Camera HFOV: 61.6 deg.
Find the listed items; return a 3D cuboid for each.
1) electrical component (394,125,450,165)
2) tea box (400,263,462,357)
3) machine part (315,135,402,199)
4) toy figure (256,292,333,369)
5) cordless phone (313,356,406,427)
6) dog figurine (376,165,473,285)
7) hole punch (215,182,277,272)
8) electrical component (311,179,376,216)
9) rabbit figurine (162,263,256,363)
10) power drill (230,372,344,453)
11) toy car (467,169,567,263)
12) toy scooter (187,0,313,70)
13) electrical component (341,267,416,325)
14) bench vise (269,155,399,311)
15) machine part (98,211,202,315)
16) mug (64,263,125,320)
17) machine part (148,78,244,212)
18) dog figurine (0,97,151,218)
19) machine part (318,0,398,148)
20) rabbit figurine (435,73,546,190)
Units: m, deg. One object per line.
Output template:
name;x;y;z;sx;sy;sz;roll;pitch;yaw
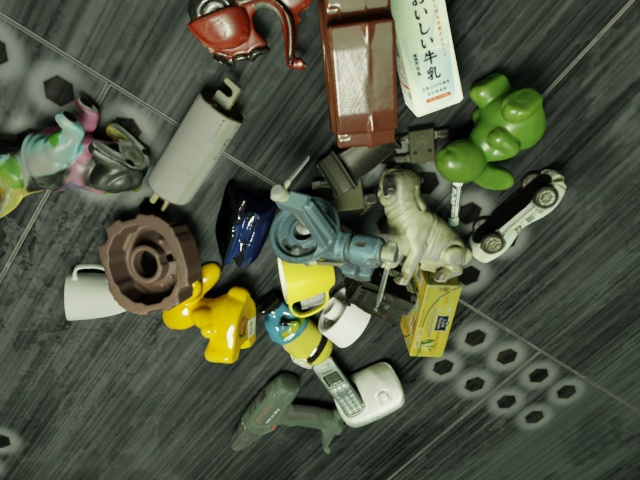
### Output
electrical component;0.167;-0.155;0.885;0.094;0.021;0.063;-10;122;3
tea box;0.206;0.127;1.017;0.068;0.098;0.169;2;122;-6
machine part;0.064;-0.132;0.864;0.139;0.039;0.084;-30;83;13
toy figure;-0.046;0.174;1.031;0.089;0.082;0.180;-27;117;16
cordless phone;0.079;0.287;1.113;0.147;0.089;0.184;-29;115;12
dog figurine;0.183;-0.035;0.916;0.172;0.121;0.190;-9;111;-23
hole punch;-0.118;-0.021;0.890;0.092;0.116;0.142;13;120;-22
electrical component;0.042;-0.074;0.913;0.102;0.045;0.078;-15;93;0
rabbit figurine;-0.211;0.130;0.967;0.173;0.122;0.162;7;114;21
power drill;-0.065;0.396;1.172;0.207;0.086;0.232;22;114;-9
toy car;0.342;-0.043;0.940;0.056;0.073;0.201;37;112;-20
toy scooter;-0.085;-0.290;0.747;0.184;0.075;0.135;-18;116;1
electrical component;0.108;0.088;0.974;0.134;0.115;0.058;23;118;-16
bench vise;0.003;-0.012;0.832;0.129;0.224;0.240;-60;147;-15
machine part;-0.282;0.037;0.897;0.180;0.056;0.179;4;103;19
mug;-0.390;0.087;0.951;0.107;0.081;0.109;1;116;-19
machine part;-0.192;-0.139;0.828;0.079;0.079;0.243;31;113;-22
dog figurine;-0.394;-0.102;0.818;0.219;0.108;0.191;-36;121;20
machine part;0.047;-0.239;0.718;0.087;0.201;0.201;-8;122;2
rabbit figurine;0.253;-0.151;0.845;0.170;0.121;0.159;-38;140;0
